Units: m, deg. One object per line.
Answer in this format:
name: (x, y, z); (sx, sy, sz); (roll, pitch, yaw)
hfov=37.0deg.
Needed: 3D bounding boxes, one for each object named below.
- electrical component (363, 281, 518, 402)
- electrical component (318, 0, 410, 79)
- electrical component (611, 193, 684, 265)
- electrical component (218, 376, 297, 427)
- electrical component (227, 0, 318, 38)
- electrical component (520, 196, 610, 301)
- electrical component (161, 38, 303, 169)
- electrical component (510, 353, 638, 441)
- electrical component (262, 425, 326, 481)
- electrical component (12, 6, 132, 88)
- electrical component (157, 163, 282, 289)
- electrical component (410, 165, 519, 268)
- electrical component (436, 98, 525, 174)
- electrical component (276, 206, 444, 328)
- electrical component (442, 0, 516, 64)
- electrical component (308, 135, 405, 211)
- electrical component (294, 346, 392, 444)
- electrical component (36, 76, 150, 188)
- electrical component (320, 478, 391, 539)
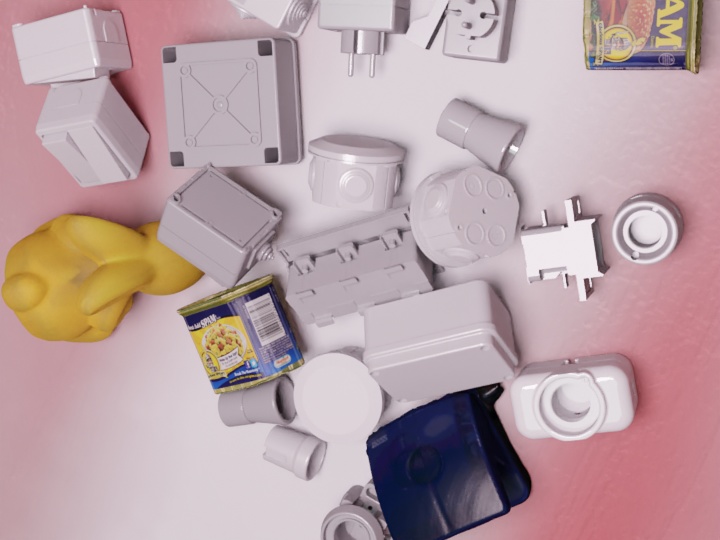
electrical component: (0.066, 0.061, 0.884); (0.113, 0.078, 0.057); (-15, 56, 19)
electrical component: (0.003, -0.198, 0.890); (0.066, 0.047, 0.076); (6, 100, 17)
electrical component: (0.224, -0.031, 0.842); (0.055, 0.047, 0.055); (3, 99, 18)
electrical component: (-0.095, 0.122, 0.975); (0.065, 0.044, 0.044); (-11, 95, 24)
electrical component: (-0.075, -0.256, 0.906); (0.100, 0.048, 0.099); (33, 106, 12)
electrical component: (0.165, -0.017, 0.868); (0.064, 0.042, 0.081); (-8, 95, 22)
electrical component: (-0.110, -0.143, 0.930); (0.109, 0.056, 0.108); (0, 98, 18)
electrical component: (0.173, 0.104, 0.873); (0.095, 0.059, 0.053); (-9, 95, 19)
electrical component: (-0.060, 0.164, 0.970); (0.046, 0.040, 0.040); (19, 104, 20)
electrical component: (-0.264, -0.195, 0.971); (0.096, 0.062, 0.061); (-9, 95, 19)
electrical component: (-0.115, -0.031, 0.909); (0.096, 0.061, 0.061); (34, 136, 6)
electrical component: (0.084, -0.044, 0.864); (0.051, 0.080, 0.080); (-11, 96, 56)
electrical component: (0.096, -0.112, 0.877); (0.065, 0.044, 0.044); (30, 106, 17)
electrical component: (0.000, 0.000, 0.906); (0.121, 0.063, 0.078); (-16, 134, 20)
electrical component: (0.091, -0.199, 0.845); (0.047, 0.077, 0.065); (10, 100, 16)
electrical component: (-0.005, -0.082, 0.894); (0.080, 0.080, 0.051); (11, 107, 17)
electrical component: (-0.013, 0.107, 0.940); (0.080, 0.051, 0.080); (3, 99, 18)
electrical component: (-0.235, -0.114, 0.959); (0.062, 0.096, 0.061); (-7, 53, 19)
electrical component: (-0.001, 0.229, 0.951); (0.058, 0.057, 0.078); (27, 106, 13)
